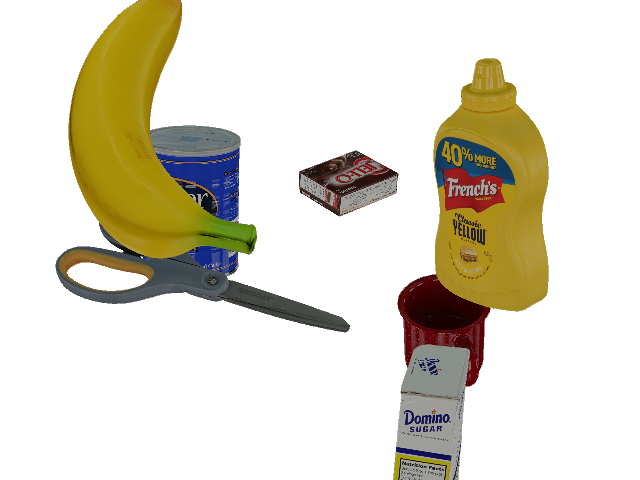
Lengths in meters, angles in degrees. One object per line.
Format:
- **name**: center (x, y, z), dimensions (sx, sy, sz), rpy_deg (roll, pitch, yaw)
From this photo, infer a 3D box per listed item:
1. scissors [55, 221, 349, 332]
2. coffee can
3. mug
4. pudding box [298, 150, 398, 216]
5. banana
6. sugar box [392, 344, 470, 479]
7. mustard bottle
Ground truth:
- **scissors**: center (-0.077, 0.015, 0.727), dimensions (0.202, 0.096, 0.016), rpy_deg (4, -40, 3)
- **coffee can**: center (-0.135, -0.040, 1.109), dimensions (0.103, 0.140, 0.103), rpy_deg (2, 20, -1)
- **mug**: center (0.130, 0.100, 1.080), dimensions (0.093, 0.081, 0.117), rpy_deg (-16, 38, -15)
- **pudding box**: center (0.039, -0.082, 1.502), dimensions (0.113, 0.039, 0.090), rpy_deg (-25, 39, -33)
- **banana**: center (-0.084, -0.055, 0.502), dimensions (0.069, 0.037, 0.198), rpy_deg (-5, 46, -16)
- **sugar box**: center (0.073, 0.169, 0.743), dimensions (0.048, 0.176, 0.093), rpy_deg (4, 15, 11)
- **mustard bottle**: center (0.131, -0.046, 0.826), dimensions (0.058, 0.192, 0.096), rpy_deg (-22, 30, -34)
